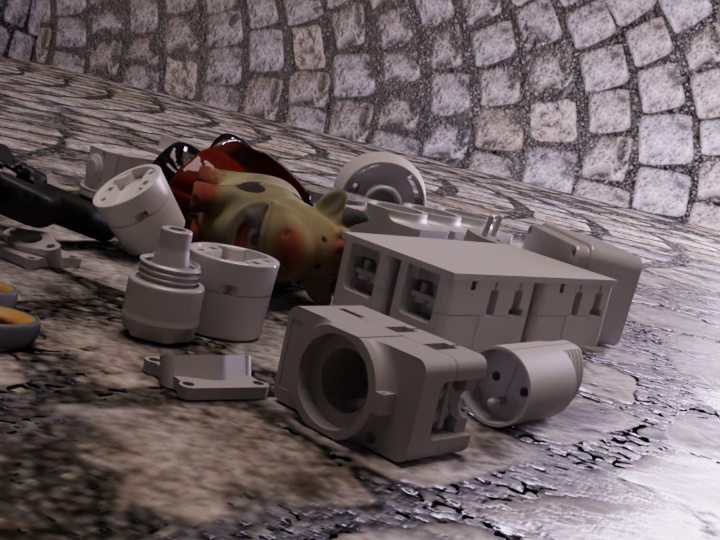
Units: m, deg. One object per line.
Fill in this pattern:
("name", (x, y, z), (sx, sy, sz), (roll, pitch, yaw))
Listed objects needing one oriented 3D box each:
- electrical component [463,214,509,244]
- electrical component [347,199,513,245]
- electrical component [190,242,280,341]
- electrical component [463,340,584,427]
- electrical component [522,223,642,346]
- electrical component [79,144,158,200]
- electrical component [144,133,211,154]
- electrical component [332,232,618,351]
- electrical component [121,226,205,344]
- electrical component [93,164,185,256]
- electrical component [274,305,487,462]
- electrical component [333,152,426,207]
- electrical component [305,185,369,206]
("electrical component", (0.101, -0.011, 0.908), (0.043, 0.079, 0.077), (28, 16, 26))
("electrical component", (0.059, -0.024, 0.983), (0.089, 0.061, 0.150), (21, 13, 40))
("electrical component", (-0.080, 0.013, 0.644), (0.055, 0.047, 0.055), (12, 10, -2))
("electrical component", (0.097, 0.062, 0.601), (0.043, 0.043, 0.081), (20, 12, 37))
("electrical component", (0.175, 0.010, 0.892), (0.057, 0.078, 0.113), (13, 9, -15))
("electrical component", (-0.223, -0.088, 1.023), (0.080, 0.051, 0.080), (12, 10, -2))
("electrical component", (-0.163, -0.099, 1.128), (0.079, 0.063, 0.121), (3, 14, -45))
("electrical component", (0.083, 0.019, 0.771), (0.186, 0.060, 0.105), (2, 14, -45))
("electrical component", (-0.107, 0.007, 0.598), (0.043, 0.062, 0.043), (12, 10, -2))
("electrical component", (-0.162, -0.044, 0.798), (0.055, 0.047, 0.055), (-18, 31, 12))
("electrical component", (0.005, 0.052, 0.519), (0.089, 0.050, 0.056), (21, 13, 40))
("electrical component", (0.021, -0.074, 1.127), (0.099, 0.099, 0.064), (11, 16, -7))
("electrical component", (-0.028, -0.051, 1.061), (0.080, 0.051, 0.080), (12, 10, -2))
